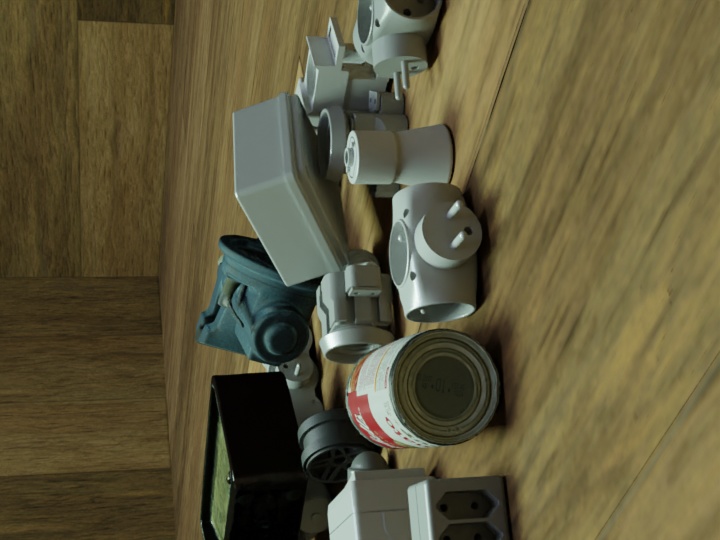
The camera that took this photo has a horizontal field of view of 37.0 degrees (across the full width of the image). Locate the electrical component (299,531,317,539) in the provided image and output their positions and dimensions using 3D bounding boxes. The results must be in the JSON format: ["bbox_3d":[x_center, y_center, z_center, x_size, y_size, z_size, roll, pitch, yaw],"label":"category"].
[{"bbox_3d":[-0.064,0.252,1.098,0.079,0.043,0.077,-106,21,-46],"label":"electrical component"}]

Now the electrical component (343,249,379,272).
[{"bbox_3d":[0.000,0.000,0.857,0.061,0.035,0.035,174,96,-73],"label":"electrical component"}]

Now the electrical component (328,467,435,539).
[{"bbox_3d":[0.015,0.177,0.746,0.096,0.062,0.061,119,148,-63],"label":"electrical component"}]

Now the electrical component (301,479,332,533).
[{"bbox_3d":[-0.049,0.221,1.044,0.078,0.040,0.040,-122,35,-65],"label":"electrical component"}]

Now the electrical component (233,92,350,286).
[{"bbox_3d":[-0.055,-0.063,0.843,0.108,0.056,0.108,-98,-13,-46],"label":"electrical component"}]

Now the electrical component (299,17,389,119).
[{"bbox_3d":[-0.011,-0.149,0.835,0.042,0.064,0.081,-103,19,-44],"label":"electrical component"}]

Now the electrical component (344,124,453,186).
[{"bbox_3d":[0.023,-0.073,0.700,0.044,0.065,0.044,179,90,-77],"label":"electrical component"}]

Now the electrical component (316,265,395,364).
[{"bbox_3d":[-0.003,0.038,0.825,0.078,0.058,0.057,120,149,-63],"label":"electrical component"}]

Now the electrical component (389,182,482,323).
[{"bbox_3d":[0.049,-0.016,0.642,0.079,0.044,0.077,124,143,-66],"label":"electrical component"}]

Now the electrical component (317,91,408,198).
[{"bbox_3d":[0.000,-0.094,0.806,0.058,0.057,0.078,-137,48,-71],"label":"electrical component"}]

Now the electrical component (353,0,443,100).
[{"bbox_3d":[0.026,-0.156,0.730,0.077,0.044,0.079,136,132,-71],"label":"electrical component"}]

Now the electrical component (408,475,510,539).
[{"bbox_3d":[0.053,0.166,0.624,0.075,0.047,0.083,128,139,-68],"label":"electrical component"}]

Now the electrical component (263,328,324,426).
[{"bbox_3d":[-0.068,0.106,1.090,0.073,0.052,0.138,109,155,-53],"label":"electrical component"}]

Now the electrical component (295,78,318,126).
[{"bbox_3d":[-0.062,-0.137,1.011,0.083,0.076,0.047,112,153,-57],"label":"electrical component"}]
